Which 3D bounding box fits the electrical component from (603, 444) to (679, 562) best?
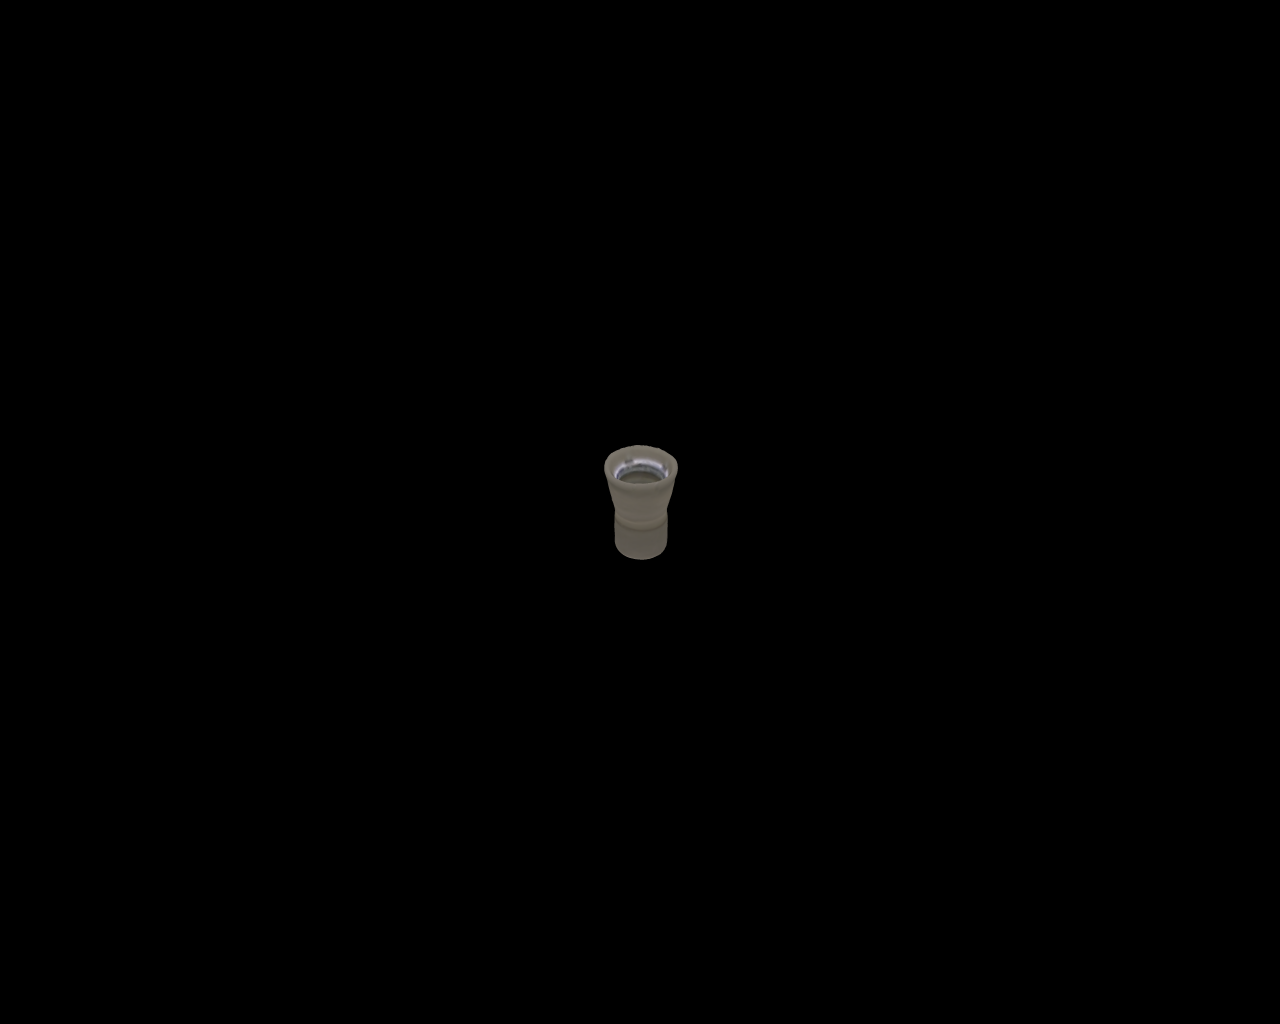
[{"bbox_3d":[0.001,-0.003,0.650,0.044,0.065,0.044,0,38,0],"label":"electrical component"}]
